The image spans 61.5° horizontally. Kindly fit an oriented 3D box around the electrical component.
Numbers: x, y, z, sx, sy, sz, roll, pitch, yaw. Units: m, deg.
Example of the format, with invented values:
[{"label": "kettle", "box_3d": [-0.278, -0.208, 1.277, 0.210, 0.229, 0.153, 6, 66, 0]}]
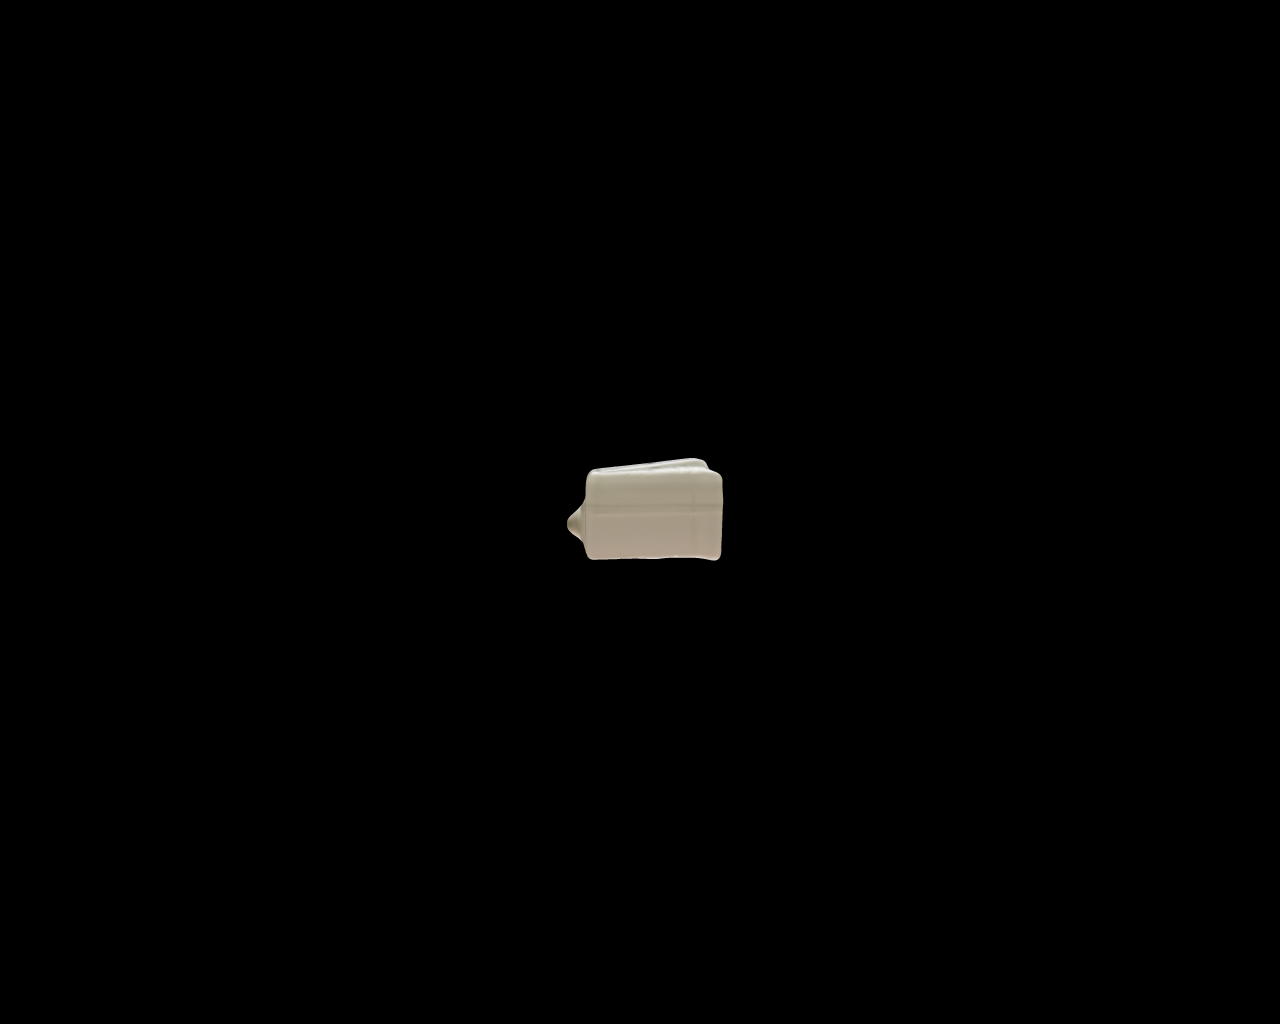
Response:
[{"label": "electrical component", "box_3d": [0.001, -0.003, 0.650, 0.096, 0.061, 0.062, 0, 4, -2]}]
